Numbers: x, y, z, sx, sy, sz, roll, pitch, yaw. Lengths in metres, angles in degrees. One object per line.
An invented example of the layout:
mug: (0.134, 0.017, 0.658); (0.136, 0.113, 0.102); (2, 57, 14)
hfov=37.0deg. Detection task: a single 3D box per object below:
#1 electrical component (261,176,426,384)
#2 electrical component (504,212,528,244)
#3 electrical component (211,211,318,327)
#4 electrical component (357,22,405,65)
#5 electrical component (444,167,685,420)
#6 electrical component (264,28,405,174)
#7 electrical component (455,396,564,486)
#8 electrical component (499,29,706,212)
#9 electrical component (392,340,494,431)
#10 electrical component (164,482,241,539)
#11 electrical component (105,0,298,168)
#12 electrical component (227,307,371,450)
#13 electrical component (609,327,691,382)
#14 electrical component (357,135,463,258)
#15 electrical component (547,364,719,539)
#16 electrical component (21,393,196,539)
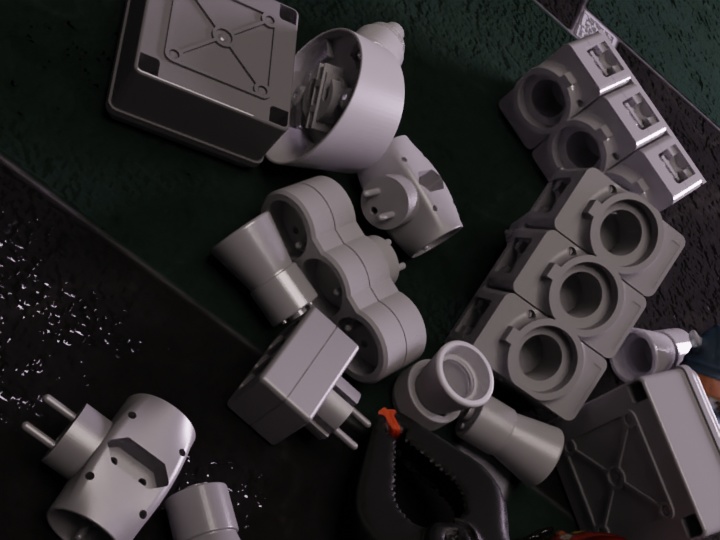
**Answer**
electrical component: (0.000, 0.000, 0.702); (0.074, 0.052, 0.138); (-24, 79, -41)
electrical component: (0.153, -0.010, 0.810); (0.096, 0.061, 0.061); (30, 51, -18)
electrical component: (-0.057, 0.002, 0.670); (0.044, 0.044, 0.065); (-37, 94, -42)
electrical component: (0.014, -0.166, 0.813); (0.043, 0.043, 0.062); (43, 46, -8)
electrical component: (0.142, 0.015, 0.737); (0.089, 0.062, 0.150); (35, 85, -14)
electrical component: (-0.019, -0.113, 0.726); (0.064, 0.099, 0.099); (11, 59, -38)
electrical component: (0.097, 0.109, 0.717); (0.065, 0.044, 0.044); (32, 50, -11)
electrical component: (0.192, -0.103, 0.871); (0.062, 0.089, 0.150); (-27, 82, -42)
electrical component: (0.052, 0.076, 0.693); (0.045, 0.055, 0.045); (17, 56, -27)
electrical component: (-0.080, 0.146, 0.570); (0.044, 0.044, 0.065); (-1, 61, -36)
electrical component: (-0.101, -0.137, 0.706); (0.109, 0.056, 0.108); (19, 55, -26)
electrical component: (-0.026, 0.075, 0.643); (0.077, 0.047, 0.065); (42, 48, -7)
electrical component: (0.231, 0.064, 0.837); (0.065, 0.044, 0.044); (-3, 67, -41)
electrical component: (0.026, -0.049, 0.746); (0.077, 0.043, 0.079); (59, 29, 7)
electrical component: (0.190, 0.134, 0.723); (0.056, 0.109, 0.108); (-6, 69, -35)
electrical component: (-0.137, 0.096, 0.556); (0.079, 0.043, 0.077); (39, 49, -10)
